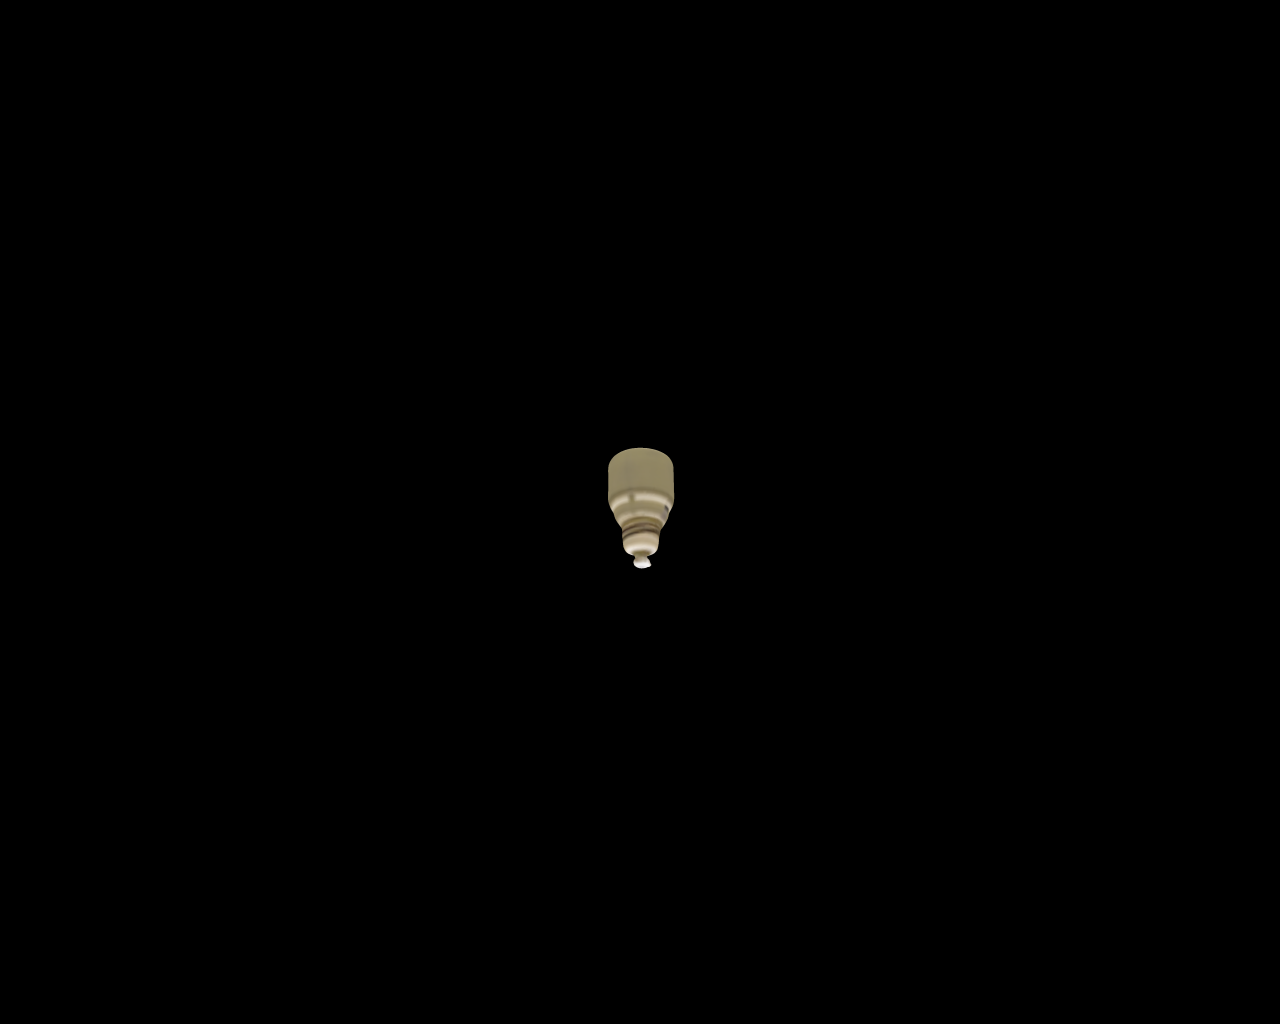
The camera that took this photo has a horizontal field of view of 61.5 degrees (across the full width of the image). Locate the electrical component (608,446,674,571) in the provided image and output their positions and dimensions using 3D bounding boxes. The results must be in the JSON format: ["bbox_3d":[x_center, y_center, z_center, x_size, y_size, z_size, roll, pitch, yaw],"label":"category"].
[{"bbox_3d":[0.001,-0.003,0.650,0.040,0.078,0.040,0,-26,0],"label":"electrical component"}]
